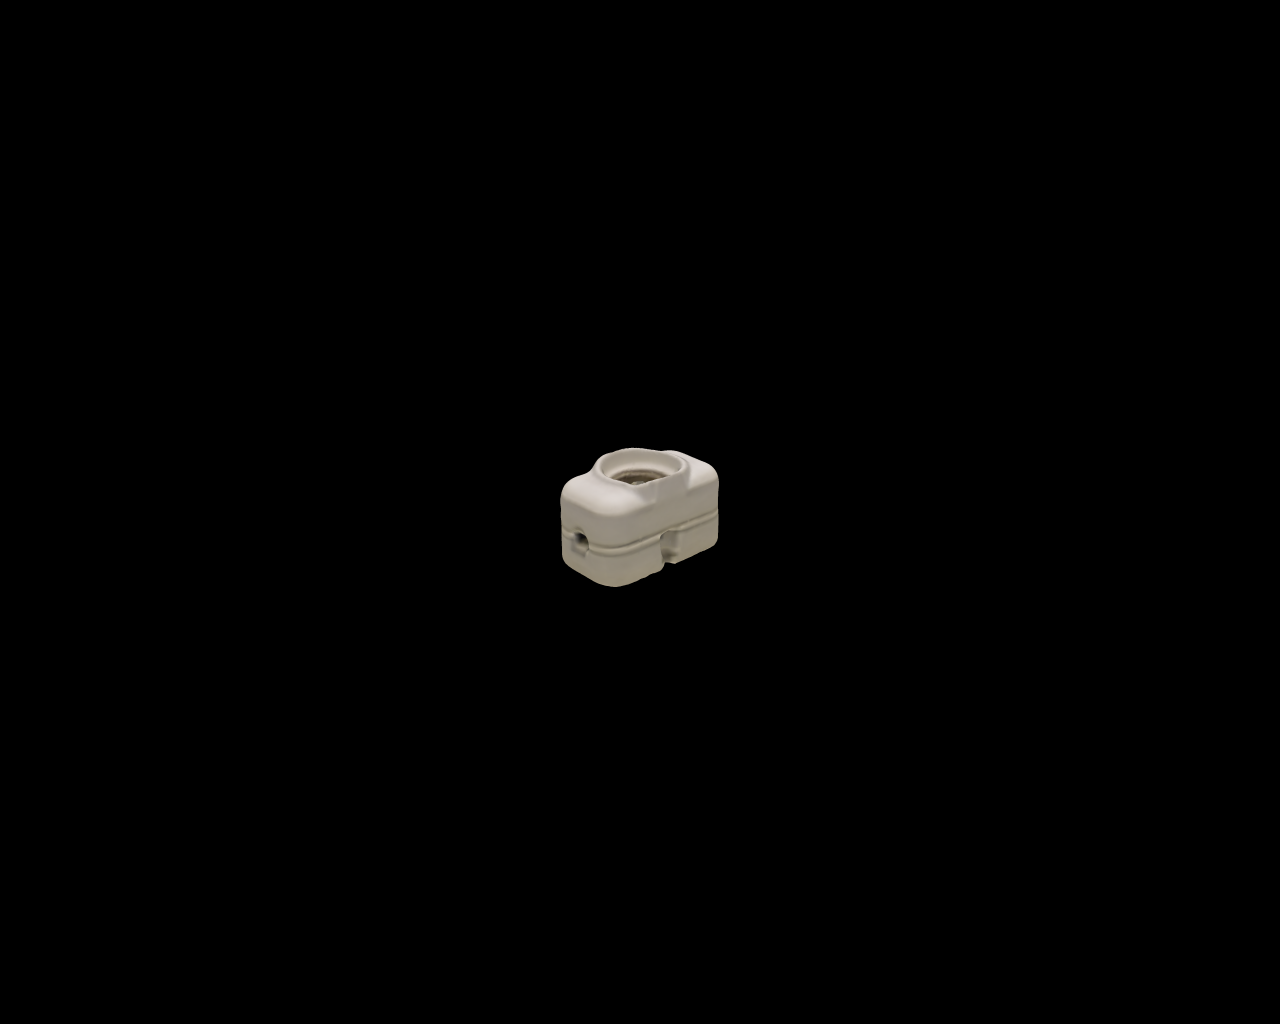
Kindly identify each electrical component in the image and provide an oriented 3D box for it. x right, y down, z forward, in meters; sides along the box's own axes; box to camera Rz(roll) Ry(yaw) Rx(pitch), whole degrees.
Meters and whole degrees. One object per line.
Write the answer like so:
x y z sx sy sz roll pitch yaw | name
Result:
0.001 -0.003 0.650 0.095 0.059 0.054 -20 32 -36 | electrical component
